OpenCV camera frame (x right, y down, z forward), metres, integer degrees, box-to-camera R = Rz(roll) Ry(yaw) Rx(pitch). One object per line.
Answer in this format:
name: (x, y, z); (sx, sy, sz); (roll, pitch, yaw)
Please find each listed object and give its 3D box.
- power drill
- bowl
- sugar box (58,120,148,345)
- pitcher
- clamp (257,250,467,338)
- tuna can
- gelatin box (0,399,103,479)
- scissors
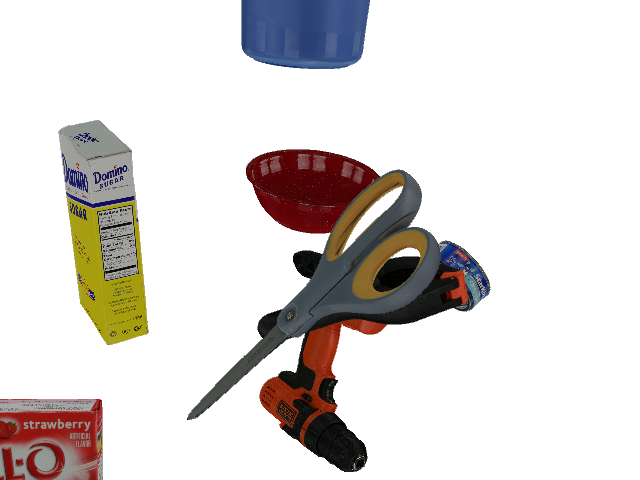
power drill: (0.015, 0.155, 1.246); (0.057, 0.188, 0.185); (15, 10, -43)
bowl: (-0.010, -0.052, 1.252); (0.162, 0.055, 0.162); (6, 27, -3)
sugar box: (-0.190, -0.007, 0.935); (0.048, 0.176, 0.093); (-16, 28, -23)
pitcher: (-0.002, -0.271, 0.900); (0.145, 0.243, 0.149); (7, 18, 7)
clamp: (0.032, 0.048, 0.887); (0.172, 0.039, 0.120); (-1, 37, 28)
tuna can: (0.162, 0.044, 1.291); (0.033, 0.086, 0.086); (-39, 15, -19)
gelatin box: (-0.155, 0.119, 0.539); (0.089, 0.073, 0.030); (1, 6, -4)
scissors: (-0.001, 0.049, 0.615); (0.016, 0.202, 0.096); (33, 6, -36)
